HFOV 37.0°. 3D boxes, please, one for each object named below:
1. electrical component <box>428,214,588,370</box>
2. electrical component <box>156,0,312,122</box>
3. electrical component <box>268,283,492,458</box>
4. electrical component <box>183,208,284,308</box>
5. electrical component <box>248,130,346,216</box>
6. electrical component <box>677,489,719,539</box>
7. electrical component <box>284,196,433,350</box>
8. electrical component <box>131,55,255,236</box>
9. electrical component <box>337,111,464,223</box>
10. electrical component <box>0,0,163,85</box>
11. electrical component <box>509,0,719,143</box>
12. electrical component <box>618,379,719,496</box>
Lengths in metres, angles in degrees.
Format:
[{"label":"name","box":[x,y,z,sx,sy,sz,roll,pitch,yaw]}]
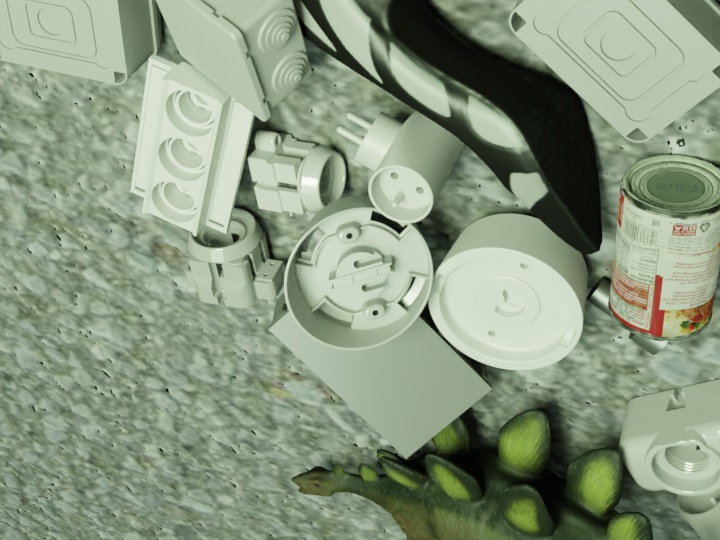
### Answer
[{"label":"electrical component","box":[0.108,0.010,0.756,0.108,0.060,0.108,13,131,15]},{"label":"electrical component","box":[-0.080,-0.155,0.674,0.100,0.048,0.099,40,165,24]},{"label":"electrical component","box":[0.016,0.055,0.821,0.089,0.061,0.150,-41,105,14]},{"label":"electrical component","box":[-0.101,-0.011,0.835,0.078,0.058,0.057,8,133,19]},{"label":"electrical component","box":[-0.044,-0.067,0.771,0.055,0.048,0.066,11,132,25]},{"label":"electrical component","box":[0.289,0.202,0.846,0.043,0.043,0.081,-25,114,37]},{"label":"electrical component","box":[0.000,0.000,0.731,0.099,0.064,0.099,0,111,0]},{"label":"electrical component","box":[-0.115,-0.094,0.767,0.079,0.063,0.121,24,133,4]},{"label":"electrical component","box":[0.022,-0.078,0.709,0.079,0.077,0.044,30,132,0]},{"label":"electrical component","box":[-0.198,-0.181,0.736,0.113,0.057,0.078,14,132,14]},{"label":"electrical component","box":[0.151,-0.140,0.613,0.113,0.057,0.078,40,132,-11]},{"label":"electrical component","box":[0.243,0.125,0.792,0.095,0.059,0.053,-19,118,35]}]
